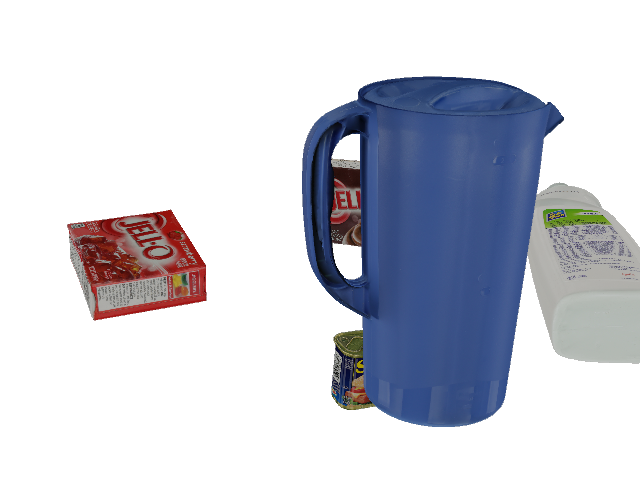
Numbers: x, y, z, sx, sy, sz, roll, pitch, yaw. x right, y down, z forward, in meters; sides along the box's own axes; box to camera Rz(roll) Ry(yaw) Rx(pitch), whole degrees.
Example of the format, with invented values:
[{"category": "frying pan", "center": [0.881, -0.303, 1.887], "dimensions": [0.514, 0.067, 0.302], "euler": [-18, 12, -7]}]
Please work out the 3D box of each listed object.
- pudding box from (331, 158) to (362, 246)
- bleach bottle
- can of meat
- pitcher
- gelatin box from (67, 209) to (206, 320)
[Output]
[{"category": "pudding box", "center": [0.054, -0.040, 1.173], "dimensions": [0.114, 0.090, 0.039], "euler": [6, 24, 29]}, {"category": "bleach bottle", "center": [0.233, 0.012, 0.931], "dimensions": [0.102, 0.068, 0.250], "euler": [1, 27, 4]}, {"category": "can of meat", "center": [0.065, 0.162, 1.355], "dimensions": [0.102, 0.084, 0.057], "euler": [-5, 26, -22]}, {"category": "pitcher", "center": [0.078, 0.007, 0.771], "dimensions": [0.149, 0.243, 0.144], "euler": [11, 21, 25]}, {"category": "gelatin box", "center": [-0.120, 0.013, 0.693], "dimensions": [0.073, 0.030, 0.089], "euler": [-9, 29, -19]}]
